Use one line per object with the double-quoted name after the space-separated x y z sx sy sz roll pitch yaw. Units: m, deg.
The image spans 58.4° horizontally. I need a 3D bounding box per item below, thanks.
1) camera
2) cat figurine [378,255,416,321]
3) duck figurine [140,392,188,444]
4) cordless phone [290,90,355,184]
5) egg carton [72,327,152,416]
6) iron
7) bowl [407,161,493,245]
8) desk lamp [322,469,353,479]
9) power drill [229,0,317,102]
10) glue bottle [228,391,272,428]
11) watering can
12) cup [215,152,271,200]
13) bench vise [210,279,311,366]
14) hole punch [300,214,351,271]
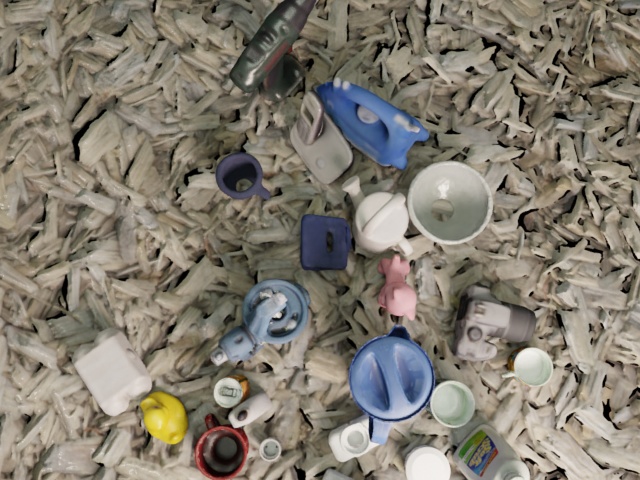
0.331 0.164 1.078 0.136 0.101 0.143 13 80 3 "camera"
0.147 0.090 1.083 0.067 0.118 0.128 -2 79 0 "cat figurine"
-0.293 0.331 1.055 0.077 0.086 0.104 -37 81 -6 "duck figurine"
0.005 -0.199 1.103 0.094 0.185 0.147 -37 81 -6 "cordless phone"
-0.390 0.246 1.080 0.107 0.069 0.150 -37 82 -6 "egg carton"
0.092 -0.257 1.135 0.258 0.141 0.119 35 82 6 "iron"
0.251 -0.068 1.134 0.167 0.075 0.167 0 79 0 "bowl"
0.082 0.496 0.960 0.203 0.213 0.118 24 80 5 "desk lamp"
-0.081 -0.367 1.122 0.075 0.208 0.230 38 82 7 "power drill"
-0.130 0.306 1.016 0.078 0.173 0.037 -32 81 -5 "glue bottle"
0.108 -0.042 1.069 0.172 0.194 0.101 26 81 5 "watering can"
-0.143 -0.110 1.132 0.117 0.095 0.092 35 82 6 "cup"
-0.101 0.156 1.019 0.121 0.220 0.207 33 81 6 "bench vise"
0.010 0.004 1.113 0.101 0.091 0.109 -1 79 0 "hole punch"
